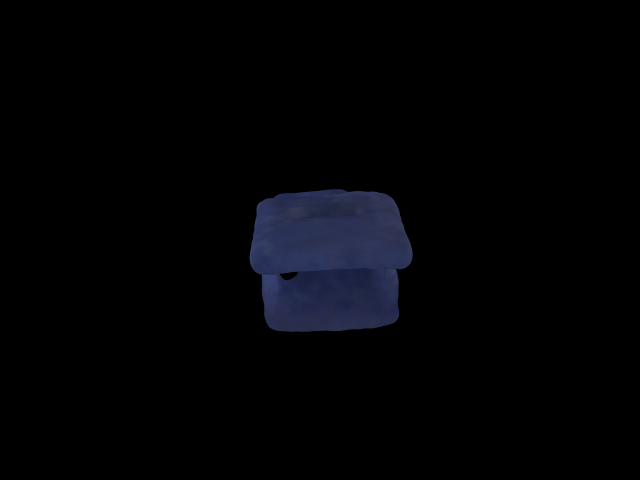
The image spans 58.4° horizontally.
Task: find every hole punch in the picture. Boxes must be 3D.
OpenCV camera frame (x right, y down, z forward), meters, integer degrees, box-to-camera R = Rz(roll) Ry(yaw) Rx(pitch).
[{"bbox_3d":[0.004,0.001,0.400,0.108,0.091,0.101,-3,54,-2],"label":"hole punch"}]
